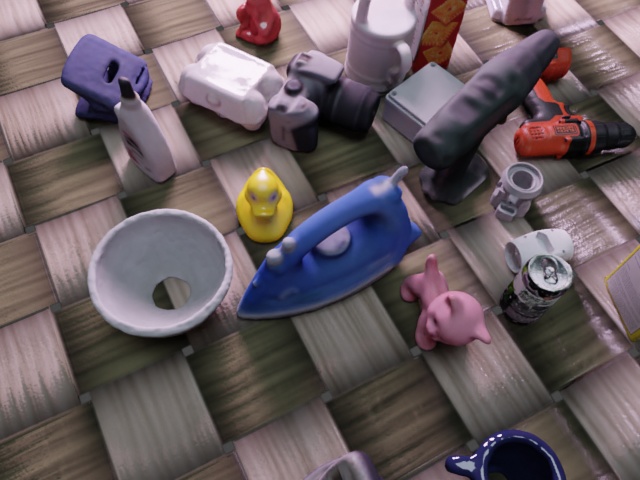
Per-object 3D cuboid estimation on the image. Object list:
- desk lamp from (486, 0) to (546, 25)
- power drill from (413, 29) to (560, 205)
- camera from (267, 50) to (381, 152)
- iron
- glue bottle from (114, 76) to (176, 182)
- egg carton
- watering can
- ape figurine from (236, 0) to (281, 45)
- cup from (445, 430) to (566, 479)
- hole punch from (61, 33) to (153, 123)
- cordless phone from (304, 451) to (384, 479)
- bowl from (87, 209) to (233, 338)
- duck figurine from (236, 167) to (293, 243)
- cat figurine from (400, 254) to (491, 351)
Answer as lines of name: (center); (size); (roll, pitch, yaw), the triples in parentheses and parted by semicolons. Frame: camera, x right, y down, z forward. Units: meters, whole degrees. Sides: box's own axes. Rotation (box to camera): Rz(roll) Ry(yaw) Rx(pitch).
desk lamp: (0.349, -0.458, 0.933); (0.118, 0.213, 0.203); (-4, 61, -5)
power drill: (0.205, -0.148, 0.756); (0.230, 0.208, 0.075); (-40, 70, -22)
camera: (0.011, -0.202, 0.834); (0.136, 0.101, 0.143); (22, 62, 9)
iron: (0.006, 0.002, 0.698); (0.259, 0.141, 0.118); (-31, 67, -19)
glue bottle: (-0.236, -0.149, 0.747); (0.078, 0.173, 0.037); (37, 65, 16)
egg carton: (-0.132, -0.230, 0.858); (0.150, 0.069, 0.107); (26, 63, 10)
watering can: (0.089, -0.328, 0.855); (0.172, 0.194, 0.101); (41, 67, 18)
ape figurine: (-0.099, -0.363, 0.920); (0.076, 0.092, 0.077); (-15, 63, -11)
cup: (0.182, 0.251, 0.600); (0.117, 0.095, 0.092); (10, 61, 2)
hole punch: (-0.307, -0.235, 0.837); (0.101, 0.091, 0.108); (10, 61, 2)
cordless phone: (0.039, 0.271, 0.528); (0.094, 0.185, 0.147); (-23, 65, -15)
bowl: (-0.188, 0.050, 0.697); (0.167, 0.075, 0.167); (2, 61, -3)
duck figurine: (-0.074, -0.059, 0.758); (0.077, 0.086, 0.104); (-1, 61, -4)
cat figurine: (0.149, 0.077, 0.680); (0.067, 0.118, 0.127); (-12, 63, -10)
